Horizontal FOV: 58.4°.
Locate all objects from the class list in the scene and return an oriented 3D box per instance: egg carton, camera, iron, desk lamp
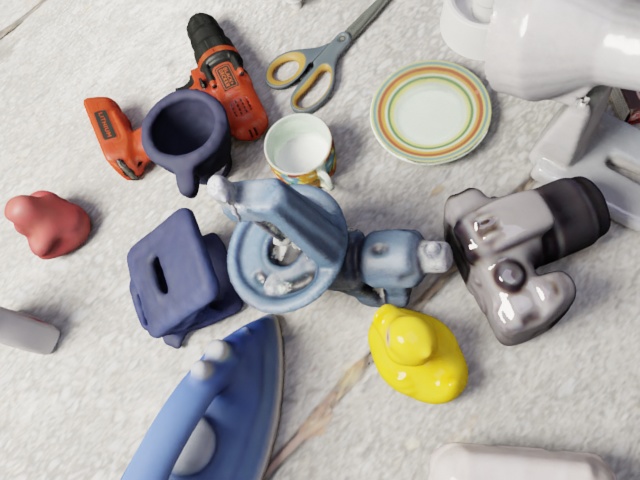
[{"bbox_3d":[0.162,0.222,0.460,0.150,0.069,0.107,0,70,10],"label":"egg carton"},{"bbox_3d":[0.196,0.003,0.519,0.137,0.101,0.143,-23,68,1],"label":"camera"},{"bbox_3d":[-0.109,0.166,0.487,0.118,0.141,0.258,19,74,16],"label":"iron"},{"bbox_3d":[0.246,-0.132,0.501,0.202,0.214,0.118,32,78,19],"label":"desk lamp"}]

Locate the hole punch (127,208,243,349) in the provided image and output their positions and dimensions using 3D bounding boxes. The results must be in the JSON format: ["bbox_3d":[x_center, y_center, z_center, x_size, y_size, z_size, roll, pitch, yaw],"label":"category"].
[{"bbox_3d":[-0.142,0.039,0.567,0.101,0.091,0.108,-25,68,0],"label":"hole punch"}]

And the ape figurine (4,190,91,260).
[{"bbox_3d":[-0.299,-0.022,0.615,0.076,0.092,0.078,1,70,10],"label":"ape figurine"}]

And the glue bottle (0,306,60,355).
[{"bbox_3d":[-0.327,0.072,0.541,0.078,0.173,0.037,13,72,14],"label":"glue bottle"}]

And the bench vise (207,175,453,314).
[{"bbox_3d":[0.002,-0.009,0.491,0.207,0.220,0.121,-14,68,4],"label":"bench vise"}]

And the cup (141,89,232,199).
[{"bbox_3d":[-0.129,-0.087,0.610,0.091,0.095,0.117,-10,68,6],"label":"cup"}]

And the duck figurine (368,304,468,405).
[{"bbox_3d":[0.086,0.097,0.510,0.077,0.086,0.104,-44,69,-8],"label":"duck figurine"}]
